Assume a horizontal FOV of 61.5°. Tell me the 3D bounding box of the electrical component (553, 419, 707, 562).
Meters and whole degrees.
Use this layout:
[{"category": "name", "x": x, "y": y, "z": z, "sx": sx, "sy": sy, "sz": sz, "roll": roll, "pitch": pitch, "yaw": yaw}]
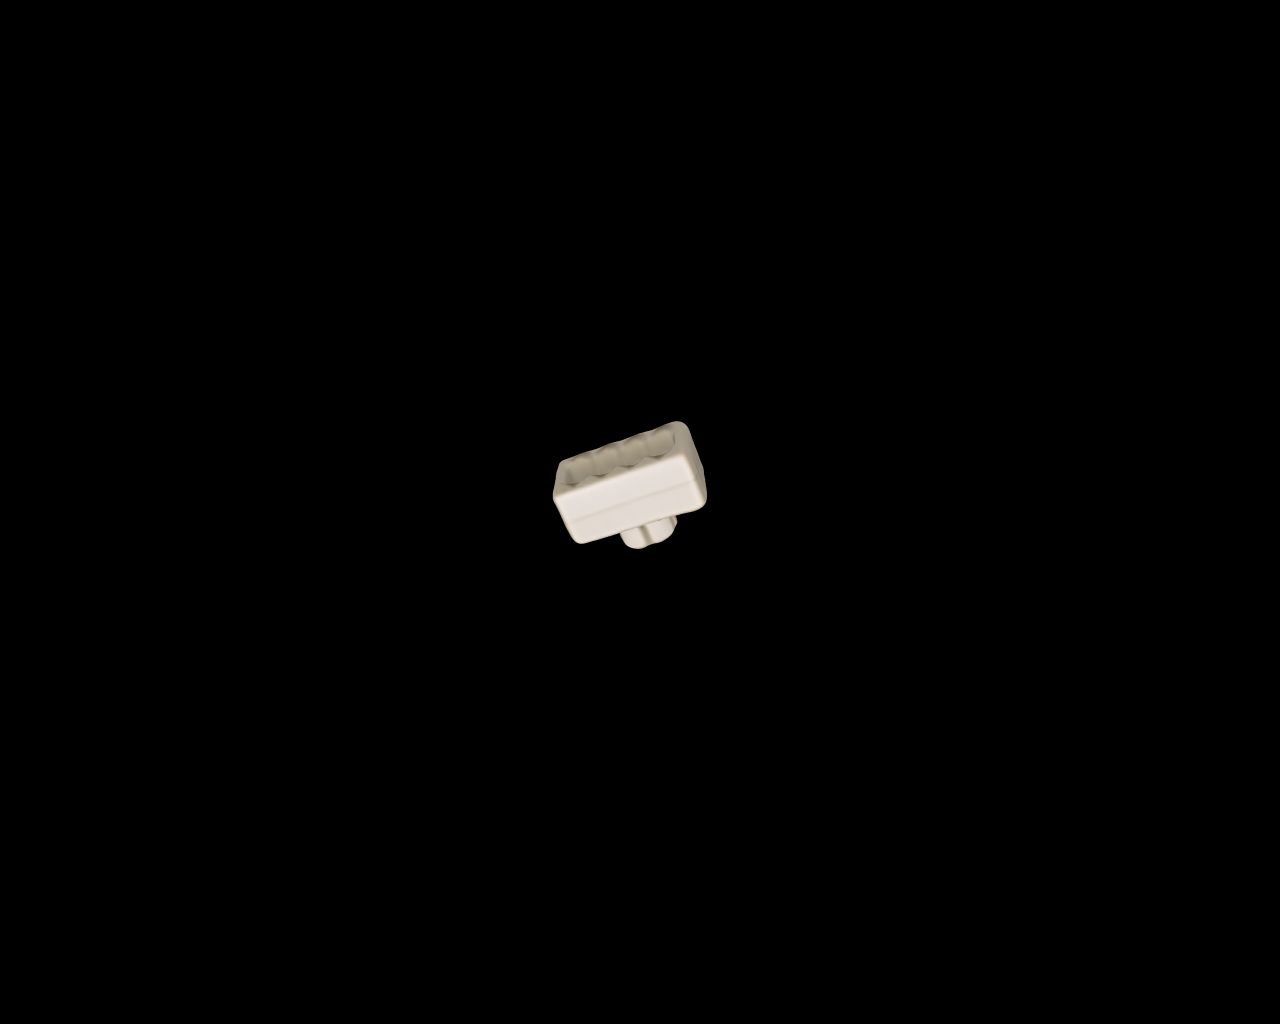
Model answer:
[{"category": "electrical component", "x": 0.001, "y": -0.003, "z": 0.650, "sx": 0.083, "sy": 0.075, "sz": 0.047, "roll": -18, "pitch": 28, "yaw": 10}]
